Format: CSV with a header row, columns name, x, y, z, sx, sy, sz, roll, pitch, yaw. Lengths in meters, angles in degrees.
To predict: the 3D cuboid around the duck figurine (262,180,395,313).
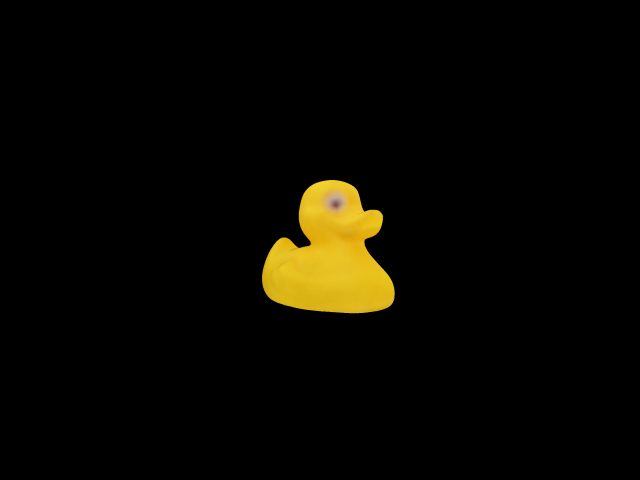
name,x,y,z,sx,sy,sz,roll,pitch,yaw
duck figurine,0.004,0.001,0.400,0.104,0.086,0.078,4,6,44
